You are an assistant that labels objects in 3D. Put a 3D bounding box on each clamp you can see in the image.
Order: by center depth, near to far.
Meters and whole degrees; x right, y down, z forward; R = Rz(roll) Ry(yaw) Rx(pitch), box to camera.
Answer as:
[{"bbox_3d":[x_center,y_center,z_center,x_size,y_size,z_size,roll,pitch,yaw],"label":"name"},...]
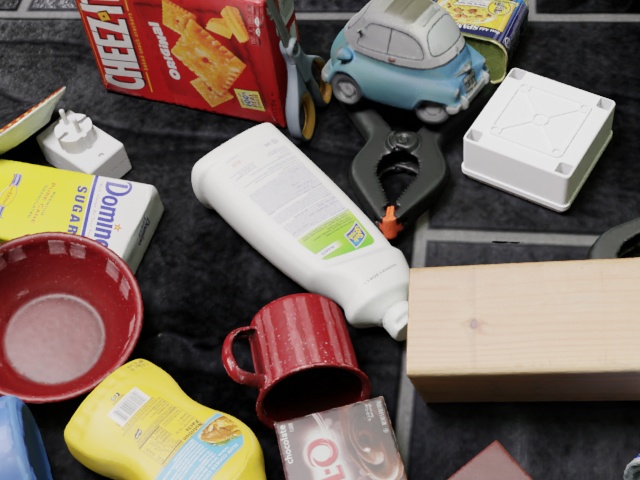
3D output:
[{"bbox_3d":[0.243,0.040,0.905,0.120,0.039,0.171,23,62,17],"label":"clamp"},{"bbox_3d":[0.090,-0.088,1.024,0.164,0.036,0.210,-2,49,7],"label":"clamp"}]

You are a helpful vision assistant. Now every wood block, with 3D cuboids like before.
[{"bbox_3d":[0.177,0.072,0.830,0.206,0.090,0.091,-3,67,15],"label":"wood block"}]

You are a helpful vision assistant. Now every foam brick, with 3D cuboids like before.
[{"bbox_3d":[0.137,0.201,0.790,0.053,0.051,0.078,-33,55,-15],"label":"foam brick"}]

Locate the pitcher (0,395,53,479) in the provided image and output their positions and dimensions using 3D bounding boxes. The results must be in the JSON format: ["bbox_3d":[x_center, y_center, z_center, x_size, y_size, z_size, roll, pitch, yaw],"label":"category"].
[{"bbox_3d":[-0.329,0.214,0.808,0.242,0.149,0.145,-16,37,-9],"label":"pitcher"}]

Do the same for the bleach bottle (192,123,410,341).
[{"bbox_3d":[-0.006,0.001,0.955,0.102,0.068,0.251,-34,58,-16],"label":"bleach bottle"}]

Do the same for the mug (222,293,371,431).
[{"bbox_3d":[-0.024,0.097,0.861,0.117,0.093,0.081,6,43,-22],"label":"mug"}]

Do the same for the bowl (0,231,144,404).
[{"bbox_3d":[-0.232,0.075,0.922,0.162,0.055,0.162,3,60,-5],"label":"bowl"}]

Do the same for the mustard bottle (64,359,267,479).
[{"bbox_3d":[-0.102,0.174,0.838,0.192,0.058,0.096,27,54,25],"label":"mustard bottle"}]

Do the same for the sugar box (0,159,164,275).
[{"bbox_3d":[-0.247,-0.021,1.014,0.176,0.048,0.093,8,55,16],"label":"sugar box"}]

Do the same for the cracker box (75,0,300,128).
[{"bbox_3d":[-0.130,-0.208,1.066,0.214,0.164,0.072,13,54,17],"label":"cracker box"}]

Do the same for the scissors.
[{"bbox_3d":[-0.030,-0.160,1.008,0.016,0.201,0.096,8,78,22],"label":"scissors"}]

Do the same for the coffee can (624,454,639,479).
[{"bbox_3d":[0.304,0.152,0.770,0.140,0.103,0.103,-40,58,-21],"label":"coffee can"}]

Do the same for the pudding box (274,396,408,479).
[{"bbox_3d":[0.020,0.186,0.821,0.090,0.039,0.113,-14,55,-3],"label":"pudding box"}]

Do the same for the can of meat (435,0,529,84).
[{"bbox_3d":[0.156,-0.216,1.100,0.102,0.057,0.083,16,55,19],"label":"can of meat"}]
